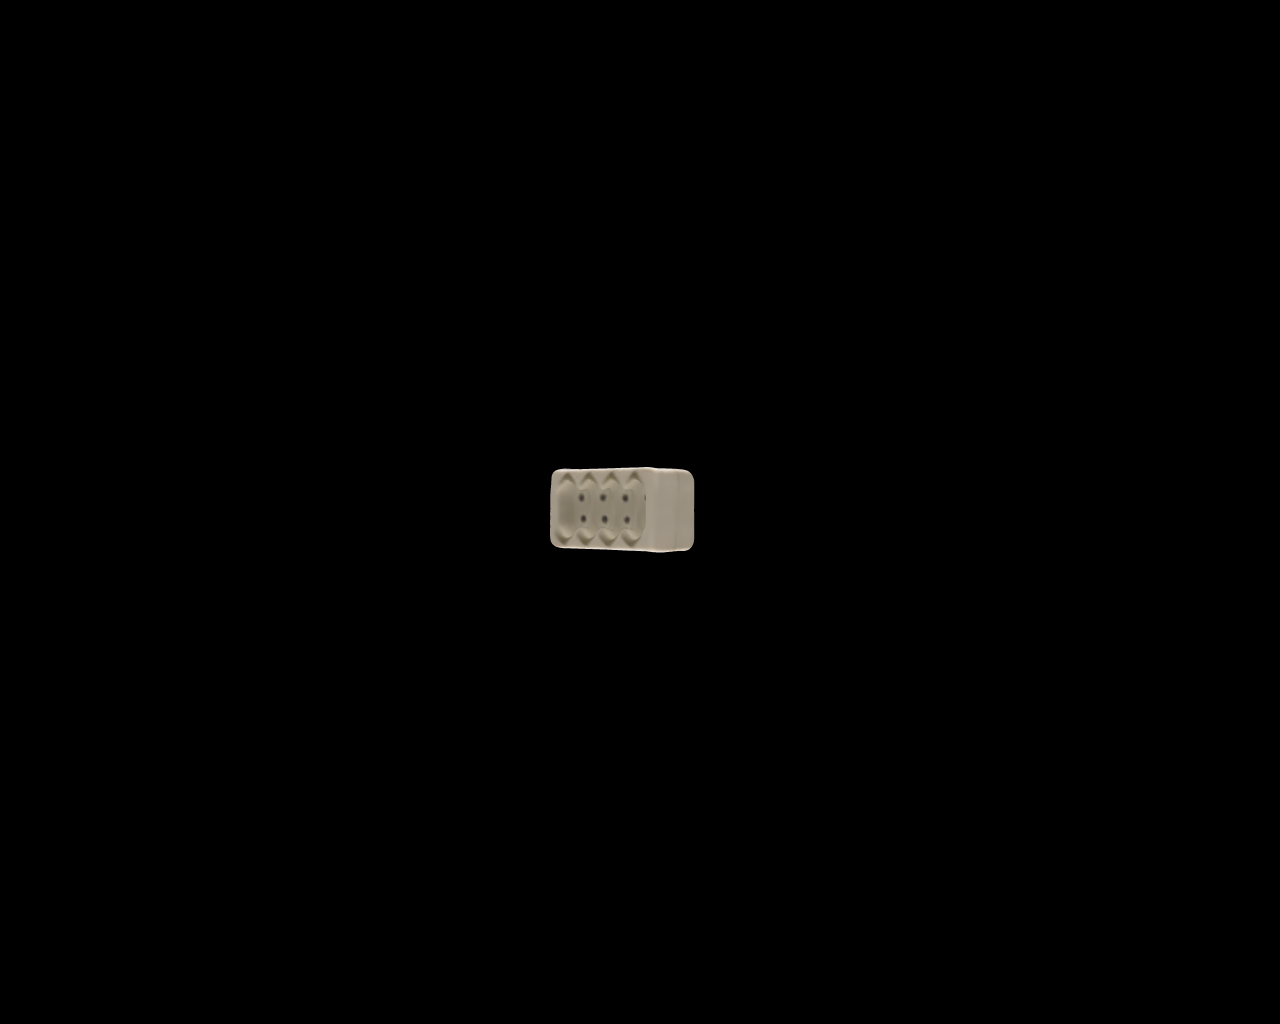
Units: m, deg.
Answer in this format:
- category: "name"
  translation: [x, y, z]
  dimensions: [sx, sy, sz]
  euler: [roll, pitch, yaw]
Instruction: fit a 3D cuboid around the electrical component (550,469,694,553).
- category: "electrical component"
  translation: [0.001, -0.003, 0.650]
  dimensions: [0.083, 0.047, 0.076]
  euler: [2, 3, 40]
